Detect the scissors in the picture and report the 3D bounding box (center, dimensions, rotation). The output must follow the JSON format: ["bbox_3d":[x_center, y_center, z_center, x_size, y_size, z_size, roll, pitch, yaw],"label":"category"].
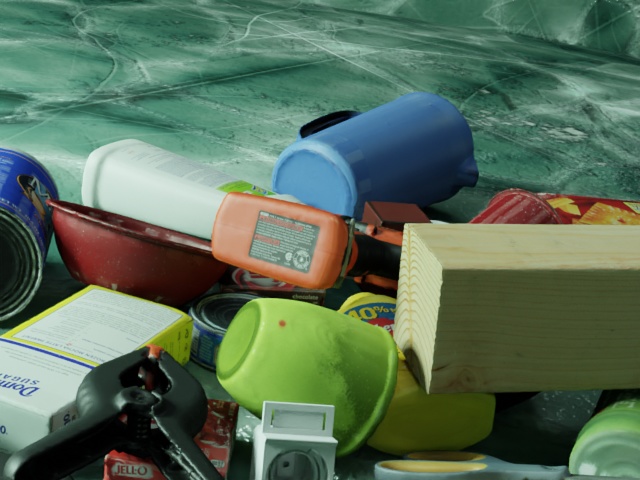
[{"bbox_3d":[0.135,0.146,0.668,0.202,0.016,0.096,0,-2,2],"label":"scissors"}]

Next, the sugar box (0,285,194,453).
[{"bbox_3d":[-0.169,0.087,0.727,0.093,0.048,0.176,14,24,19],"label":"sugar box"}]

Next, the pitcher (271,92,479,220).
[{"bbox_3d":[0.049,-0.082,1.164,0.149,0.145,0.242,-20,2,38],"label":"pitcher"}]

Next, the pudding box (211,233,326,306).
[{"bbox_3d":[-0.049,0.033,0.932,0.090,0.039,0.113,4,21,-12],"label":"pudding box"}]

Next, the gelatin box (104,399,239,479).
[{"bbox_3d":[-0.091,0.128,0.669,0.073,0.030,0.089,8,20,-1],"label":"gelatin box"}]

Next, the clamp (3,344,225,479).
[{"bbox_3d":[-0.097,0.111,0.618,0.120,0.039,0.171,19,21,1],"label":"clamp"}]

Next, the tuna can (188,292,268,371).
[{"bbox_3d":[-0.061,0.072,0.830,0.086,0.034,0.086,8,20,-3],"label":"tuna can"}]

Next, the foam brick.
[{"bbox_3d":[0.066,0.010,0.992,0.051,0.078,0.053,4,23,-17],"label":"foam brick"}]

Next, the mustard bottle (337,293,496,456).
[{"bbox_3d":[0.053,0.088,0.800,0.096,0.058,0.192,-3,22,-14],"label":"mustard bottle"}]

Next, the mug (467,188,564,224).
[{"bbox_3d":[0.182,0.016,1.003,0.117,0.093,0.081,38,48,22],"label":"mug"}]

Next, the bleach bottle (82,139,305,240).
[{"bbox_3d":[-0.104,-0.033,1.056,0.251,0.068,0.102,19,23,19],"label":"bleach bottle"}]

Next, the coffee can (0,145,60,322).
[{"bbox_3d":[-0.266,-0.007,0.855,0.102,0.103,0.140,5,21,-10],"label":"coffee can"}]

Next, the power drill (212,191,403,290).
[{"bbox_3d":[-0.006,0.001,0.839,0.185,0.057,0.187,13,3,26],"label":"power drill"}]

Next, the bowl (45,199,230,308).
[{"bbox_3d":[-0.147,0.015,0.856,0.162,0.055,0.162,17,1,0],"label":"bowl"}]

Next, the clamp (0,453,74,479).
[{"bbox_3d":[-0.207,0.144,0.566,0.210,0.036,0.164,21,31,19],"label":"clamp"}]

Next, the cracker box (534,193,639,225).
[{"bbox_3d":[0.306,0.022,1.069,0.164,0.072,0.214,4,21,-13],"label":"cracker box"}]

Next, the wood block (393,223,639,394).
[{"bbox_3d":[0.164,0.044,0.727,0.206,0.091,0.090,0,20,-12],"label":"wood block"}]
